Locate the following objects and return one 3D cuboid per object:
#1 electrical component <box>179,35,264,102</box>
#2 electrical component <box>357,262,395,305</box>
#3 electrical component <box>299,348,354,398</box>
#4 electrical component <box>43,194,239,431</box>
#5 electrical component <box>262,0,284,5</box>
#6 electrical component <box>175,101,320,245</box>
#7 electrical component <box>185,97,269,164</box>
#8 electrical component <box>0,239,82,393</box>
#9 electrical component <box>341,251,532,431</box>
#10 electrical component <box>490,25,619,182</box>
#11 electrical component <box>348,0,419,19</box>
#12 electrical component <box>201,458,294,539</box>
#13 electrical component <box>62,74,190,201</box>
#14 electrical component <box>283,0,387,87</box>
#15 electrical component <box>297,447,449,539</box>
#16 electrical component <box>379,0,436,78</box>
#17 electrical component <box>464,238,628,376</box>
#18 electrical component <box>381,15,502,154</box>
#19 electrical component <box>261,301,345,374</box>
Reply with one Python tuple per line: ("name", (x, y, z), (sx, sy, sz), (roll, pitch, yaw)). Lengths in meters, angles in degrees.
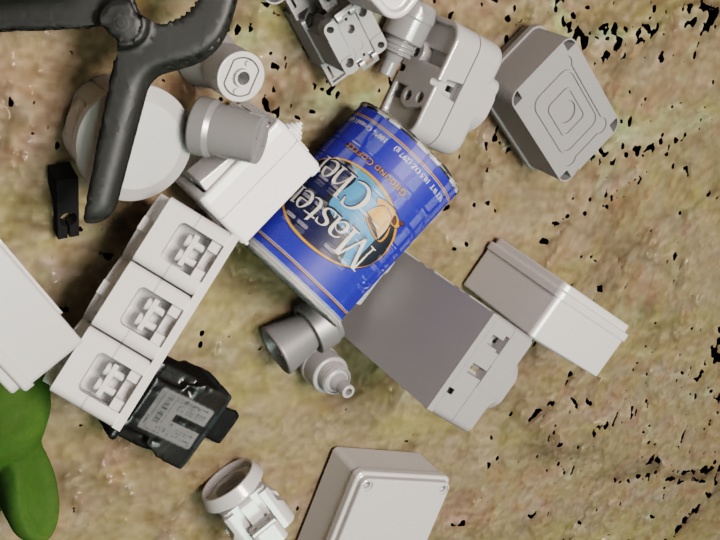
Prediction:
("electrical component", (-0.094, -0.139, 0.739), (0.044, 0.065, 0.044), (-14, 120, -27))
("electrical component", (0.000, 0.000, 0.886), (0.040, 0.040, 0.046), (27, 102, -39))
("electrical component", (-0.025, 0.088, 0.897), (0.035, 0.061, 0.035), (-14, 120, -27))
("electrical component", (-0.152, 0.027, 0.748), (0.062, 0.089, 0.150), (32, 83, -7))
("electrical component", (-0.069, -0.243, 0.709), (0.078, 0.057, 0.113), (-41, 128, -10))
("electrical component", (-0.081, -0.079, 0.779), (0.096, 0.062, 0.061), (-47, 129, -5))
("electrical component", (-0.089, -0.093, 0.724), (0.040, 0.046, 0.040), (14, 90, -80))
("electrical component", (-0.244, 0.009, 0.687), (0.056, 0.109, 0.108), (-40, 128, -13))
("electrical component", (0.058, 0.053, 0.877), (0.062, 0.150, 0.089), (34, 92, -38))
("electrical component", (0.156, -0.140, 0.905), (0.078, 0.057, 0.113), (-46, 129, -6))
("electrical component", (-0.002, -0.212, 0.690), (0.053, 0.059, 0.095), (-51, 129, -2))
("electrical component", (-0.096, 0.196, 0.901), (0.058, 0.078, 0.057), (-37, 109, -12))
("electrical component", (-0.159, -0.091, 0.729), (0.080, 0.051, 0.080), (-14, 120, -27))
("electrical component", (-0.017, -0.173, 0.774), (0.042, 0.064, 0.081), (-38, 127, -9))
("electrical component", (0.012, 0.224, 0.992), (0.109, 0.056, 0.108), (11, 106, -36))
("electrical component", (0.032, -0.177, 0.822), (0.035, 0.035, 0.061), (16, 105, -37))
("electrical component", (0.167, 0.033, 0.965), (0.109, 0.109, 0.056), (30, 97, -39))
("electrical component", (0.067, -0.144, 0.848), (0.059, 0.054, 0.095), (18, 102, -37))
("electrical component", (-0.047, 0.052, 0.877), (0.055, 0.045, 0.045), (-32, 126, -17))
